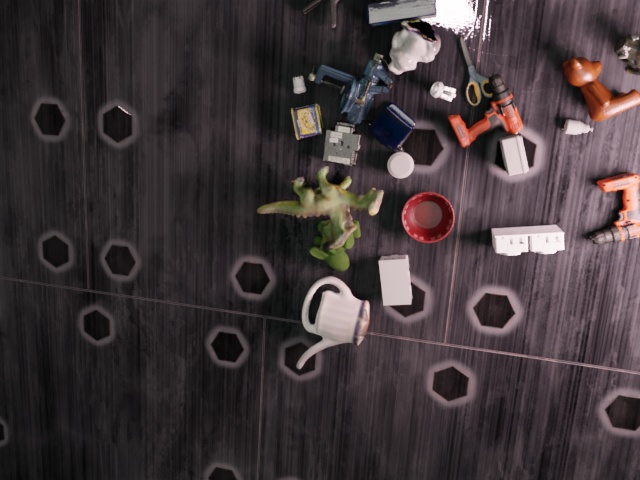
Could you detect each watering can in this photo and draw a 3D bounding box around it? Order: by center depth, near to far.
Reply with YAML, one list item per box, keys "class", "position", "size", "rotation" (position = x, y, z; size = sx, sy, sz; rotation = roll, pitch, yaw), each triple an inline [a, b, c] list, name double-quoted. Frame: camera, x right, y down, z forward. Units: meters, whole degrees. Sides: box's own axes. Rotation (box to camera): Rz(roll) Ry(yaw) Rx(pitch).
- class: "watering can"
  position: [0.043, 0.293, 1.716]
  size: [0.225, 0.105, 0.344]
  rotation: [14, 103, 10]

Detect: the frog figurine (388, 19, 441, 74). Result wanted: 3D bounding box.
- class: "frog figurine"
  position: [0.274, -0.560, 1.519]
  size: [0.137, 0.125, 0.156]
  rotation: [22, 142, -1]

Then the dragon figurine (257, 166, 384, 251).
- class: "dragon figurine"
  position: [0.005, -0.080, 1.591]
  size: [0.408, 0.120, 0.248]
  rotation: [-25, 60, 14]
